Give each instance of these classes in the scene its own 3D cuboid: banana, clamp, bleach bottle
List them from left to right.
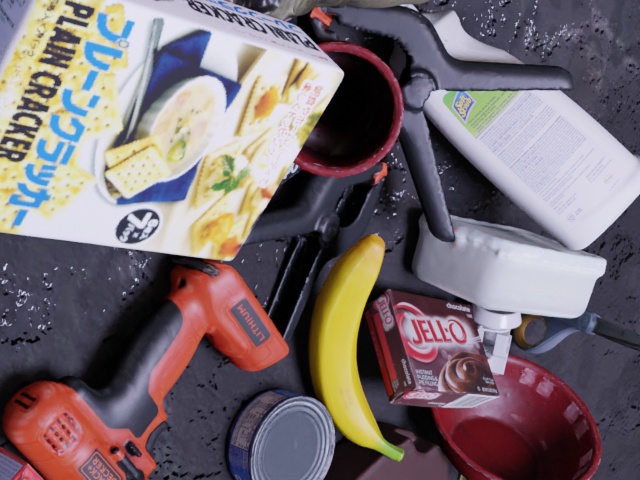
[{"bbox_3d":[-0.005,0.001,0.822,0.171,0.039,0.120,-37,137,-35],"label":"clamp"},{"bbox_3d":[0.024,0.085,0.833,0.037,0.069,0.198,-81,165,-64],"label":"banana"},{"bbox_3d":[0.083,-0.122,0.823,0.210,0.036,0.164,43,96,-13],"label":"clamp"},{"bbox_3d":[0.153,-0.108,0.879,0.250,0.068,0.102,43,92,-11],"label":"bleach bottle"}]

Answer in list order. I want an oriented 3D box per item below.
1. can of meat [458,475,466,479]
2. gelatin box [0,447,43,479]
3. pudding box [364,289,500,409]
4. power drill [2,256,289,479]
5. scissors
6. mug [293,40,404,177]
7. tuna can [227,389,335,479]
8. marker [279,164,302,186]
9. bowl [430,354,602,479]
[{"bbox_3d":[0.172,0.262,0.998,0.057,0.084,0.102,17,85,-43],"label":"can of meat"},{"bbox_3d":[-0.185,0.157,0.644,0.030,0.089,0.073,-49,126,-26],"label":"gelatin box"},{"bbox_3d":[0.094,0.094,0.901,0.113,0.039,0.090,14,52,-45],"label":"pudding box"},{"bbox_3d":[-0.104,0.118,0.736,0.187,0.057,0.184,-50,131,-26],"label":"power drill"},{"bbox_3d":[0.231,0.088,0.965,0.016,0.202,0.096,17,109,-25],"label":"scissors"},{"bbox_3d":[0.000,-0.097,0.766,0.117,0.081,0.093,-12,106,5],"label":"mug"},{"bbox_3d":[-0.030,0.160,0.827,0.085,0.034,0.086,-8,102,-42],"label":"tuna can"},{"bbox_3d":[-0.034,-0.049,0.800,0.121,0.020,0.020,-38,121,-32],"label":"marker"},{"bbox_3d":[0.166,0.176,0.957,0.161,0.162,0.055,-19,142,-39],"label":"bowl"}]
